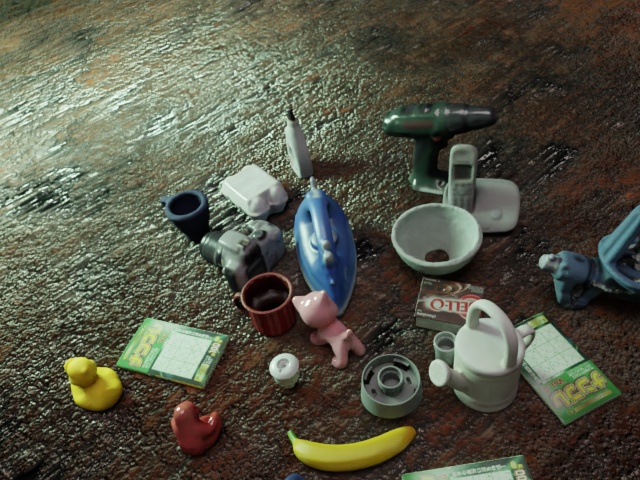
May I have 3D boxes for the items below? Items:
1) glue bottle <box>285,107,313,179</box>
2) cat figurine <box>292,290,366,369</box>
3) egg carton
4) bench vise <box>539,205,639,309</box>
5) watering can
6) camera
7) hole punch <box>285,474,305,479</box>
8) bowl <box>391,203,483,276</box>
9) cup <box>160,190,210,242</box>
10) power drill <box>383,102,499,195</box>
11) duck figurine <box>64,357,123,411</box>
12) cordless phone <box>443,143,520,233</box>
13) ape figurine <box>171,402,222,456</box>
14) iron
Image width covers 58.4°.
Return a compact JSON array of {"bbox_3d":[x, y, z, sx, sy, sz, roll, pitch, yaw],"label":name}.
[{"bbox_3d":[-0.055,-0.225,1.293,0.037,0.173,0.078,-25,47,-14],"label":"glue bottle"},{"bbox_3d":[0.014,0.137,0.967,0.067,0.118,0.127,-36,50,-23],"label":"cat figurine"},{"bbox_3d":[-0.144,-0.103,1.264,0.107,0.069,0.149,-36,50,-23],"label":"egg carton"},{"bbox_3d":[0.473,0.031,0.917,0.207,0.220,0.121,-12,45,-1],"label":"bench vise"},{"bbox_3d":[0.244,0.169,0.842,0.100,0.194,0.173,29,57,32],"label":"watering can"},{"bbox_3d":[-0.162,0.014,1.131,0.136,0.101,0.143,23,54,28],"label":"camera"},{"bbox_3d":[-0.023,0.381,0.755,0.100,0.091,0.109,20,53,27],"label":"hole punch"},{"bbox_3d":[0.220,0.011,1.084,0.167,0.075,0.167,-5,46,5],"label":"bowl"},{"bbox_3d":[-0.282,-0.047,1.215,0.117,0.095,0.092,17,51,24],"label":"cup"},{"bbox_3d":[0.245,-0.196,1.186,0.229,0.209,0.076,12,49,21],"label":"power drill"},{"bbox_3d":[-0.389,0.235,0.966,0.104,0.086,0.078,22,53,28],"label":"duck figurine"},{"bbox_3d":[0.311,-0.102,1.100,0.147,0.185,0.094,0,46,10],"label":"cordless phone"},{"bbox_3d":[-0.197,0.282,0.882,0.077,0.092,0.076,9,49,19],"label":"ape figurine"},{"bbox_3d":[0.010,0.004,1.081,0.118,0.142,0.258,-12,45,-1],"label":"iron"}]
